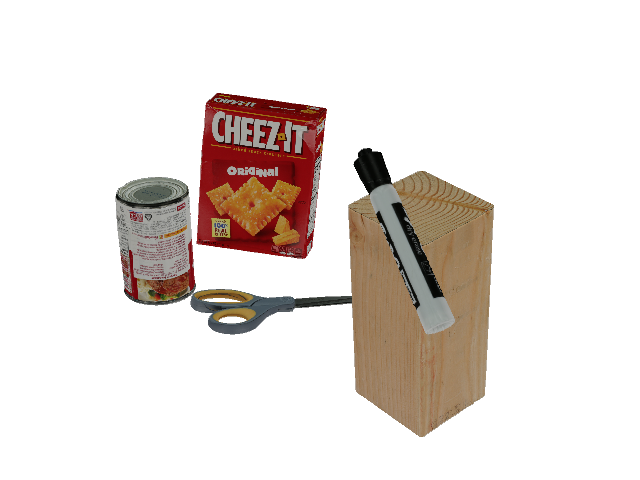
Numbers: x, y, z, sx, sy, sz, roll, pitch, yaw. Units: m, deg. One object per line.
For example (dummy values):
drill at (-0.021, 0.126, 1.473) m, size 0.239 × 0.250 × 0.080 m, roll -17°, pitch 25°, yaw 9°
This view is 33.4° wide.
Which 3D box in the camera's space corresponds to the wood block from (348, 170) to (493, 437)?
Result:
wood block at (0.089, 0.057, 0.944) m, size 0.090 × 0.206 × 0.091 m, roll -27°, pitch 39°, yaw -31°

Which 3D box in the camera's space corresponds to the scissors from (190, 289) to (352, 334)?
scissors at (-0.045, 0.080, 1.200) m, size 0.201 × 0.016 × 0.096 m, roll 4°, pitch 24°, yaw -7°

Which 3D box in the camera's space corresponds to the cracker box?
cracker box at (-0.086, -0.090, 1.520) m, size 0.164 × 0.214 × 0.072 m, roll 9°, pitch 21°, yaw 7°

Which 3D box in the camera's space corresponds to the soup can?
soup can at (-0.153, 0.000, 0.994) m, size 0.068 × 0.102 × 0.068 m, roll -1°, pitch 25°, yaw 0°

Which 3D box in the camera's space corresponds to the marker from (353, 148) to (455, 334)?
marker at (0.048, -0.002, 0.635) m, size 0.020 × 0.121 × 0.020 m, roll -19°, pitch -20°, yaw -7°
